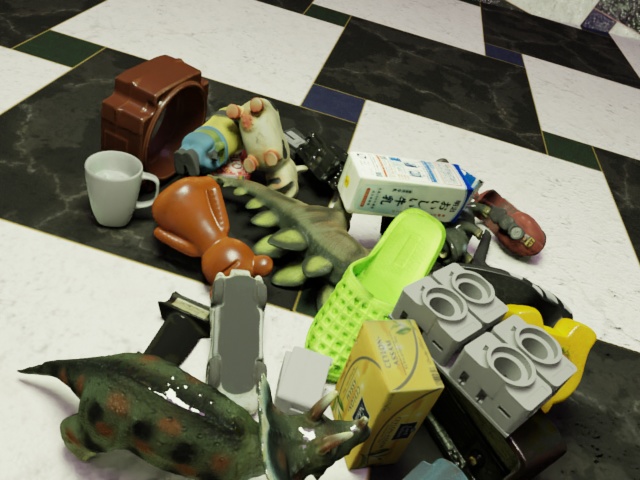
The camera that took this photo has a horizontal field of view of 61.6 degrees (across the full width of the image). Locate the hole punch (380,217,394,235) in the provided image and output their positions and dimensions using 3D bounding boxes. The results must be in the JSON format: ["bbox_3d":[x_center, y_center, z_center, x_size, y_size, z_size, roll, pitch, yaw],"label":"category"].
[{"bbox_3d":[0.145,-0.082,1.002,0.116,0.142,0.092,-19,46,-21],"label":"hole punch"}]

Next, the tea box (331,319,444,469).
[{"bbox_3d":[0.071,0.182,0.630,0.068,0.169,0.098,2,40,-19],"label":"tea box"}]

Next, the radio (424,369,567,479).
[{"bbox_3d":[0.183,0.200,0.677,0.073,0.131,0.230,-9,46,-26],"label":"radio"}]

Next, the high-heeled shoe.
[{"bbox_3d":[0.304,0.083,0.857,0.249,0.086,0.145,34,20,-6],"label":"high-heeled shoe"}]

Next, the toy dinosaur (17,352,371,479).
[{"bbox_3d":[-0.152,0.177,0.544,0.405,0.192,0.131,21,38,3],"label":"toy dinosaur"}]

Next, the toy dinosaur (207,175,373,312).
[{"bbox_3d":[-0.002,-0.003,0.876,0.472,0.105,0.198,36,46,27],"label":"toy dinosaur"}]

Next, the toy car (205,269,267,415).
[{"bbox_3d":[-0.109,0.127,0.703,0.073,0.056,0.202,6,53,-14],"label":"toy car"}]

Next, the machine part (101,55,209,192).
[{"bbox_3d":[-0.280,-0.200,0.931,0.087,0.200,0.201,25,40,7],"label":"machine part"}]

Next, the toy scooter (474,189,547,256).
[{"bbox_3d":[0.350,-0.045,1.040,0.135,0.075,0.184,27,21,-43],"label":"toy scooter"}]

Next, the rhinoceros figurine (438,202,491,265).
[{"bbox_3d":[0.223,-0.011,0.932,0.112,0.073,0.190,27,45,21],"label":"rhinoceros figurine"}]

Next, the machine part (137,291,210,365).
[{"bbox_3d":[-0.193,0.125,0.712,0.084,0.039,0.139,25,38,-3],"label":"machine part"}]

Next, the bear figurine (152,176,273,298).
[{"bbox_3d":[-0.164,-0.002,0.826,0.196,0.120,0.132,48,0,0],"label":"bear figurine"}]

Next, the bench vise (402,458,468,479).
[{"bbox_3d":[0.103,0.331,0.508,0.223,0.128,0.241,-21,45,-37],"label":"bench vise"}]

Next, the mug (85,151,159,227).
[{"bbox_3d":[-0.313,-0.075,0.848,0.109,0.107,0.081,2,42,-23],"label":"mug"}]

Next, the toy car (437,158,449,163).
[{"bbox_3d":[0.213,-0.119,1.121,0.202,0.053,0.089,-11,51,-23],"label":"toy car"}]

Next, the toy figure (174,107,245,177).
[{"bbox_3d":[-0.191,-0.177,0.973,0.082,0.089,0.180,31,39,9],"label":"toy figure"}]

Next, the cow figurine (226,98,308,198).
[{"bbox_3d":[-0.091,-0.162,0.987,0.086,0.194,0.127,-15,11,22],"label":"cow figurine"}]

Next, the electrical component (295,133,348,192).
[{"bbox_3d":[0.031,-0.143,1.052,0.115,0.058,0.134,13,30,-47],"label":"electrical component"}]

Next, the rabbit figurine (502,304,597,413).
[{"bbox_3d":[0.279,0.172,0.743,0.122,0.173,0.162,7,85,-10],"label":"rabbit figurine"}]

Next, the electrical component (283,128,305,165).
[{"bbox_3d":[-0.071,-0.200,1.125,0.075,0.047,0.119,-25,56,-40],"label":"electrical component"}]
